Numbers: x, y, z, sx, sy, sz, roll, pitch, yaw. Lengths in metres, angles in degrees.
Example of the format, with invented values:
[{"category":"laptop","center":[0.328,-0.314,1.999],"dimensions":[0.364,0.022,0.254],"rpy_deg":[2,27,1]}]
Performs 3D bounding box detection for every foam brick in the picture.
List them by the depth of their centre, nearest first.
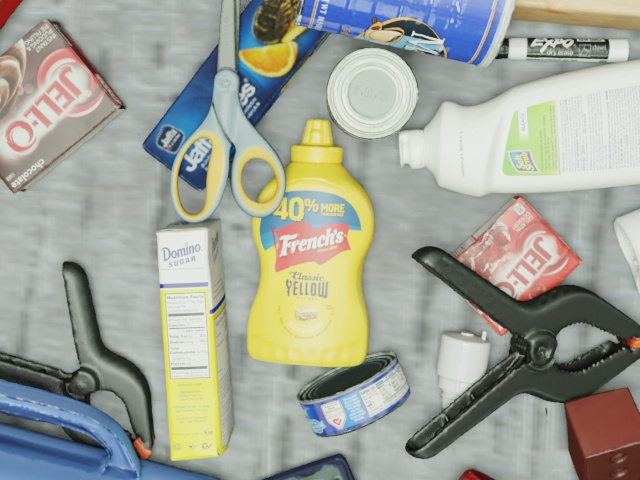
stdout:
[{"category":"foam brick","center":[0.225,0.161,0.835],"dimensions":[0.053,0.051,0.078],"rpy_deg":[-15,137,4]}]

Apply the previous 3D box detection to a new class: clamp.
[{"category":"clamp","center":[0.159,0.073,0.824],"dimensions":[0.209,0.036,0.164],"rpy_deg":[-9,104,-15]},{"category":"clamp","center":[-0.189,0.104,0.869],"dimensions":[0.171,0.039,0.120],"rpy_deg":[40,100,-8]}]

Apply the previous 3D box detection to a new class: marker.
[{"category":"marker","center":[0.180,-0.150,0.840],"dimensions":[0.121,0.020,0.020],"rpy_deg":[2,96,2]}]

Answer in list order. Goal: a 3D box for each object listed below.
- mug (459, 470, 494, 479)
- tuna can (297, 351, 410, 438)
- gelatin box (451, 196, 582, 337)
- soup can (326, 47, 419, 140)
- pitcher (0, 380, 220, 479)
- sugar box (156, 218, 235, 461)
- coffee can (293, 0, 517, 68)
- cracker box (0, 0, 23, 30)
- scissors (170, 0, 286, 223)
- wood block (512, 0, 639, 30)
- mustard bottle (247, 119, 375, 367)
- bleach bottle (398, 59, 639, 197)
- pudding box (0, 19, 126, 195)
[{"category":"mug","center":[0.140,0.243,0.843],"dimensions":[0.117,0.093,0.081],"rpy_deg":[32,91,17]},{"category":"tuna can","center":[0.027,0.121,0.839],"dimensions":[0.086,0.086,0.034],"rpy_deg":[-23,96,4]},{"category":"gelatin box","center":[0.151,0.020,0.852],"dimensions":[0.089,0.030,0.073],"rpy_deg":[-43,93,6]},{"category":"soup can","center":[0.038,-0.109,0.808],"dimensions":[0.068,0.102,0.068],"rpy_deg":[0,96,1]},{"category":"pitcher","center":[-0.194,0.207,0.821],"dimensions":[0.242,0.149,0.145],"rpy_deg":[14,65,-11]},{"category":"sugar box","center":[-0.097,0.074,0.836],"dimensions":[0.048,0.093,0.176],"rpy_deg":[-5,95,2]},{"category":"coffee can","center":[0.060,-0.185,0.742],"dimensions":[0.140,0.103,0.103],"rpy_deg":[12,96,-4]},{"category":"cracker box","center":[-0.334,-0.229,0.809],"dimensions":[0.214,0.072,0.164],"rpy_deg":[39,93,7]},{"category":"scissors","center":[-0.053,-0.103,0.794],"dimensions":[0.096,0.016,0.202],"rpy_deg":[19,97,-3]},{"category":"wood block","center":[0.243,-0.206,0.797],"dimensions":[0.206,0.090,0.091],"rpy_deg":[5,96,2]},{"category":"mustard bottle","center":[-0.006,0.001,0.842],"dimensions":[0.096,0.058,0.191],"rpy_deg":[3,96,7]},{"category":"bleach bottle","center":[0.186,-0.089,0.825],"dimensions":[0.251,0.068,0.102],"rpy_deg":[-4,94,5]},{"category":"pudding box","center":[-0.226,-0.105,0.848],"dimensions":[0.113,0.039,0.090],"rpy_deg":[-39,93,6]}]
